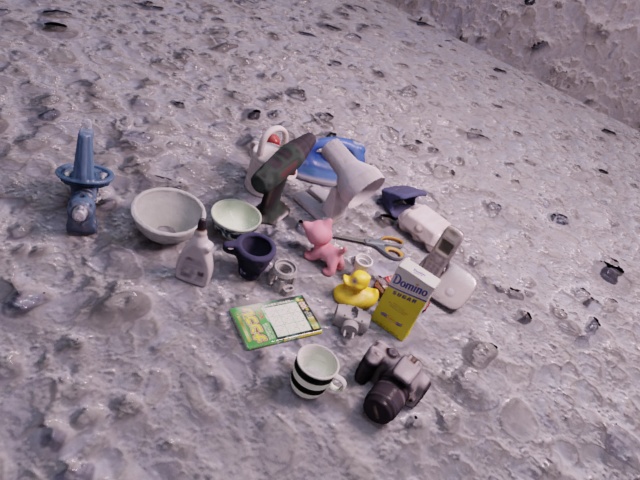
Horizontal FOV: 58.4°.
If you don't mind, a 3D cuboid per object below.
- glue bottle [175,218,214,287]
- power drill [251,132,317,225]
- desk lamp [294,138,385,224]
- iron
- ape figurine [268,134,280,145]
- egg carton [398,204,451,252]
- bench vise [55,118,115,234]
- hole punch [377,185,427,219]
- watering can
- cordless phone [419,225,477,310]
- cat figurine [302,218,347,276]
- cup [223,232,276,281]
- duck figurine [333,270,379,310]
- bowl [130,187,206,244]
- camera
[{"bbox_3d":[-0.256,0.022,1.200,0.078,0.173,0.037,19,39,-1],"label":"glue bottle"},{"bbox_3d":[-0.098,-0.150,1.439,0.075,0.208,0.230,31,40,13],"label":"power drill"},{"bbox_3d":[0.050,-0.142,1.491,0.202,0.213,0.118,41,43,24],"label":"desk lamp"},{"bbox_3d":[0.021,-0.243,1.652,0.259,0.141,0.118,4,42,-20],"label":"iron"},{"bbox_3d":[-0.140,-0.261,1.642,0.078,0.092,0.076,-22,55,-40],"label":"ape figurine"},{"bbox_3d":[0.292,-0.036,1.588,0.150,0.069,0.107,40,43,22],"label":"egg carton"},{"bbox_3d":[-0.498,-0.135,1.238,0.122,0.220,0.207,-10,48,-32],"label":"bench vise"},{"bbox_3d":[0.235,-0.126,1.651,0.109,0.091,0.101,-12,49,-33],"label":"hole punch"},{"bbox_3d":[-0.126,-0.211,1.510,0.172,0.194,0.101,30,40,11],"label":"watering can"},{"bbox_3d":[0.322,0.066,1.392,0.147,0.185,0.094,34,41,17],"label":"cordless phone"},{"bbox_3d":[0.013,0.005,1.381,0.127,0.118,0.067,37,42,19],"label":"cat figurine"},{"bbox_3d":[-0.163,0.043,1.278,0.118,0.095,0.091,6,41,-17],"label":"cup"},{"bbox_3d":[0.091,0.108,1.320,0.105,0.086,0.077,12,40,-10],"label":"duck figurine"},{"bbox_3d":[-0.349,-0.043,1.313,0.167,0.075,0.167,12,40,-10],"label":"bowl"},{"bbox_3d":[0.132,0.281,1.127,0.143,0.101,0.137,34,41,16],"label":"camera"}]
